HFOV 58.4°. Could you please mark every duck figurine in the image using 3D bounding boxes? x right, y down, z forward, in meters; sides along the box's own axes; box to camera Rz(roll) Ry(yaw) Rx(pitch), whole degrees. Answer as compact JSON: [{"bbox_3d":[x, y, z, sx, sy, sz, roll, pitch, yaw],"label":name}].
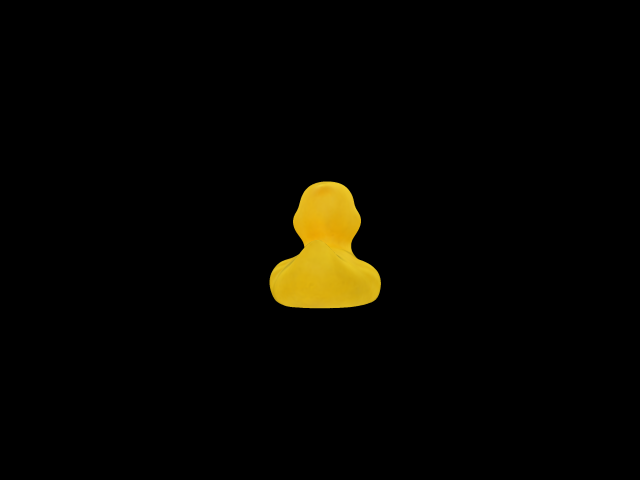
[{"bbox_3d":[0.004,0.001,0.400,0.077,0.086,0.105,0,0,8],"label":"duck figurine"}]
